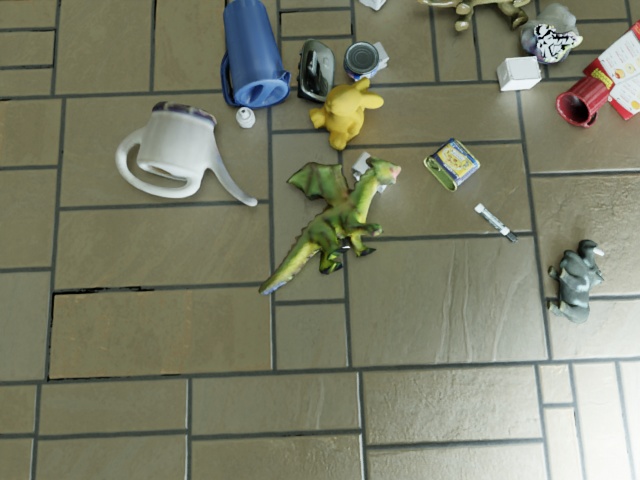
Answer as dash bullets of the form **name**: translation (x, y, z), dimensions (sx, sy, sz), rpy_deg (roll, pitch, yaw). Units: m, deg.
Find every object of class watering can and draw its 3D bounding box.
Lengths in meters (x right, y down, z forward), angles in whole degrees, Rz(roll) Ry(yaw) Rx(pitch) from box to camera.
- **watering can**: translation (-0.295, -0.199, 1.192), dimensions (0.348, 0.226, 0.103), rpy_deg (12, -11, 3)

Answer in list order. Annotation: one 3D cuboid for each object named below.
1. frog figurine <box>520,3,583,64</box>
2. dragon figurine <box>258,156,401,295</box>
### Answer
- **frog figurine**: translation (0.565, -0.513, 1.274), dimensions (0.137, 0.120, 0.163), rpy_deg (3, 43, 11)
- **dragon figurine**: translation (0.004, -0.059, 1.170), dimensions (0.409, 0.246, 0.121), rpy_deg (-24, -19, 9)
